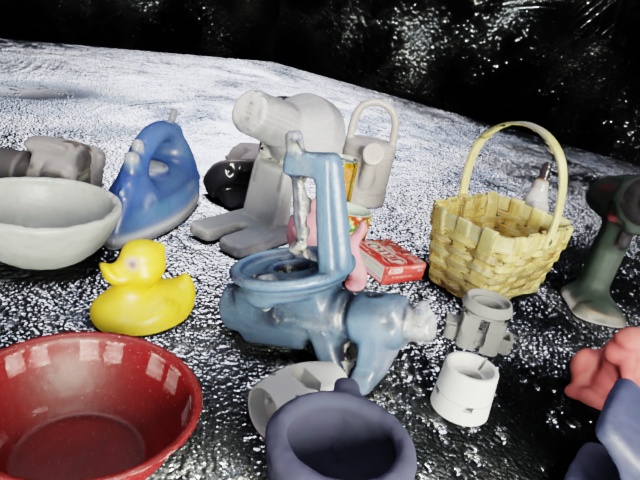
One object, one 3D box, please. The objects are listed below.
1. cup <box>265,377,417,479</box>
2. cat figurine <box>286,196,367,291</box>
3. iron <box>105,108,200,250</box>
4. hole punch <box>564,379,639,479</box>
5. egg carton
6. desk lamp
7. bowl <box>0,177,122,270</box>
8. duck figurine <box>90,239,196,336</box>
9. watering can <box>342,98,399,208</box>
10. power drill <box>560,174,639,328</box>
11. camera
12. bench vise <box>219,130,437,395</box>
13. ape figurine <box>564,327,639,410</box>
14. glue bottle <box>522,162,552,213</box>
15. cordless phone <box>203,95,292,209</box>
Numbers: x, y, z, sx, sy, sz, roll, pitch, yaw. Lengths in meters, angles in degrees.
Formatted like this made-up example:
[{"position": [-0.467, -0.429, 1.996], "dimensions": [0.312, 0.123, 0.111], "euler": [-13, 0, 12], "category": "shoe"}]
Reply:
[{"position": [0.006, 0.153, 0.368], "dimensions": [0.091, 0.095, 0.118], "euler": [12, 21, 0], "category": "cup"}, {"position": [0.007, 0.003, 0.711], "dimensions": [0.128, 0.118, 0.067], "euler": [-3, 26, -33], "category": "cat figurine"}, {"position": [-0.239, -0.097, 0.802], "dimensions": [0.118, 0.141, 0.258], "euler": [10, 21, -2], "category": "iron"}, {"position": [0.259, 0.175, 0.447], "dimensions": [0.100, 0.091, 0.109], "euler": [24, 25, 30], "category": "hole punch"}, {"position": [-0.097, -0.139, 1.077], "dimensions": [0.151, 0.069, 0.107], "euler": [-4, 26, -34], "category": "egg carton"}, {"position": [-0.066, -0.104, 0.810], "dimensions": [0.117, 0.213, 0.204], "euler": [23, 24, 27], "category": "desk lamp"}, {"position": [-0.312, -0.012, 0.645], "dimensions": [0.167, 0.075, 0.167], "euler": [10, 21, -4], "category": "bowl"}, {"position": [-0.172, 0.040, 0.570], "dimensions": [0.105, 0.086, 0.077], "euler": [-7, 28, -39], "category": "duck figurine"}, {"position": [0.094, -0.164, 1.066], "dimensions": [0.101, 0.194, 0.172], "euler": [2, 23, -23], "category": "watering can"}, {"position": [0.408, 0.007, 0.782], "dimensions": [0.075, 0.208, 0.229], "euler": [12, 21, 2], "category": "power drill"}, {"position": [-0.383, -0.098, 0.788], "dimensions": [0.137, 0.101, 0.143], "euler": [10, 22, -5], "category": "camera"}, {"position": [0.013, 0.018, 0.536], "dimensions": [0.207, 0.220, 0.121], "euler": [13, 22, 4], "category": "bench vise"}, {"position": [0.303, 0.129, 0.582], "dimensions": [0.076, 0.092, 0.077], "euler": [4, 23, -18], "category": "ape figurine"}, {"position": [0.334, -0.040, 0.908], "dimensions": [0.037, 0.173, 0.078], "euler": [9, 22, -6], "category": "glue bottle"}, {"position": [-0.107, -0.149, 0.939], "dimensions": [0.148, 0.185, 0.093], "euler": [-6, 28, -38], "category": "cordless phone"}]
